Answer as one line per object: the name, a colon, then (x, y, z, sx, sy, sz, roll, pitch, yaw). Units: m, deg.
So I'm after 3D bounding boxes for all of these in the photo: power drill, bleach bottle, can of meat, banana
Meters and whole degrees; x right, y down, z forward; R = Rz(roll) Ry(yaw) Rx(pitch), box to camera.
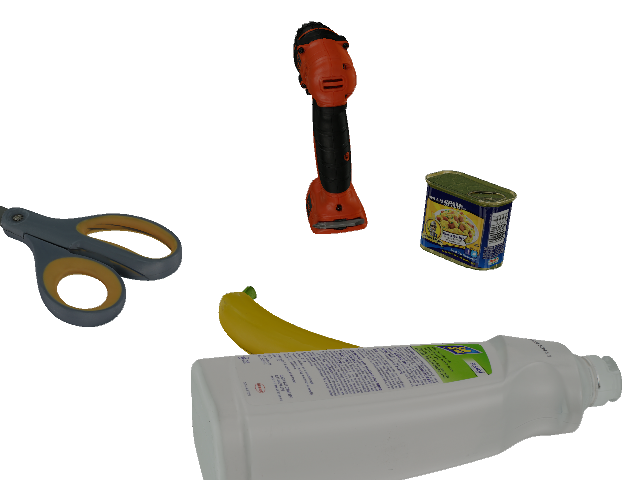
power drill: (0.005, -0.114, 1.051, 0.057, 0.188, 0.184, -7, 24, -2)
bleach bottle: (0.057, 0.096, 0.609, 0.250, 0.068, 0.103, -5, 20, -13)
can of meat: (0.161, -0.022, 1.181, 0.057, 0.084, 0.102, -17, 31, -42)
banana: (-0.023, 0.076, 0.841, 0.069, 0.037, 0.198, -26, 35, -34)

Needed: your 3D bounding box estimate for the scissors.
scissors: (-0.185, 0.004, 0.650, 0.202, 0.016, 0.096, 9, 44, 10)
